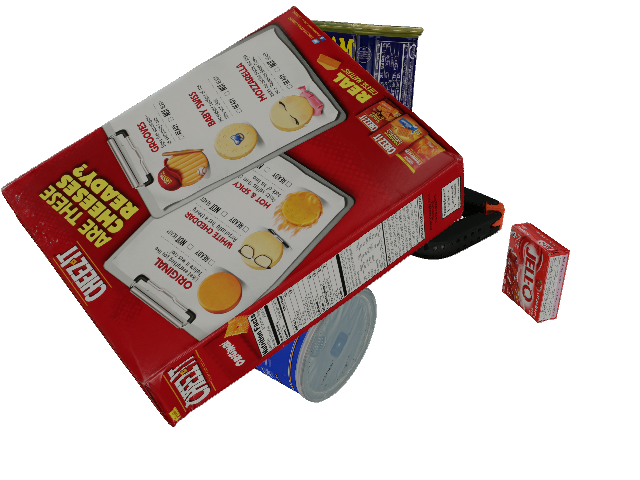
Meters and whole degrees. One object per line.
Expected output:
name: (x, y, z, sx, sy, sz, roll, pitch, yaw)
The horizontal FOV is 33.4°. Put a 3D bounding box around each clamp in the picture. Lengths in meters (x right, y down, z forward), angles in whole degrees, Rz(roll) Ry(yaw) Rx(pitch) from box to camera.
clamp: (0.071, -0.014, 1.034, 0.210, 0.164, 0.036, 4, -39, 6)

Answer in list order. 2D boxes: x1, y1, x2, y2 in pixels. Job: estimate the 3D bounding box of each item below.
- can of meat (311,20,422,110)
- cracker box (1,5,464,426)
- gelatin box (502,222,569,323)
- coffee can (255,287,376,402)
can of meat: (0.029, -0.119, 0.792, 0.057, 0.084, 0.102, -3, 14, -27)
cracker box: (-0.048, -0.021, 0.623, 0.213, 0.164, 0.072, -35, -31, -13)
gelatin box: (0.238, 0.035, 1.189, 0.030, 0.089, 0.073, -9, 30, -23)
coffee can: (-0.039, 0.058, 0.892, 0.140, 0.103, 0.102, 25, 13, 29)
